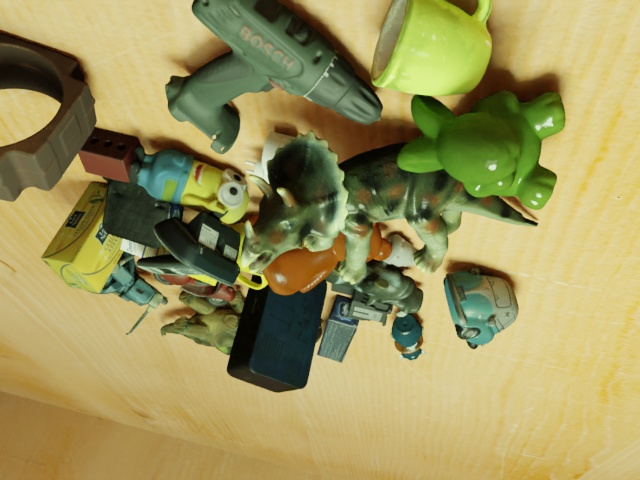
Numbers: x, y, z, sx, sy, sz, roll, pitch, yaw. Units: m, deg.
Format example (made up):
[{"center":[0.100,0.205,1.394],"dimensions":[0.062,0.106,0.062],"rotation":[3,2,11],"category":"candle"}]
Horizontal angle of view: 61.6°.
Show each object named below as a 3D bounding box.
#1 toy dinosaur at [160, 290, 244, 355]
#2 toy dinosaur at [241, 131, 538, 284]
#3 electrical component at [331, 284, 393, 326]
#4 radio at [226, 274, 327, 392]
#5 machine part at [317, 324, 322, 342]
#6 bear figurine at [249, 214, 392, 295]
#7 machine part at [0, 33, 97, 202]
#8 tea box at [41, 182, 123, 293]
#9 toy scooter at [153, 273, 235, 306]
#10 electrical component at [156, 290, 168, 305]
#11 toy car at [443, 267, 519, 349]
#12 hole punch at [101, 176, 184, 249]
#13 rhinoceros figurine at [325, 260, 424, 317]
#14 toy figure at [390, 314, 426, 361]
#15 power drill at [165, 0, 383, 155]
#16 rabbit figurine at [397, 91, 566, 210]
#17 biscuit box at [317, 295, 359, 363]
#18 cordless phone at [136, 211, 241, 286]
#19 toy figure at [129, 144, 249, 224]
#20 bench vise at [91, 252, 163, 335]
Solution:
[{"center":[-0.243,0.199,1.233],"dimensions":[0.472,0.105,0.198],"rotation":[-2,146,35],"category":"toy dinosaur"},{"center":[0.092,-0.056,0.664],"dimensions":[0.405,0.131,0.192],"rotation":[-13,135,-9],"category":"toy dinosaur"},{"center":[0.076,0.114,1.007],"dimensions":[0.119,0.048,0.074],"rotation":[15,147,1],"category":"electrical component"},{"center":[-0.070,0.148,0.962],"dimensions":[0.131,0.229,0.073],"rotation":[33,145,-31],"category":"radio"},{"center":[-0.055,0.227,1.204],"dimensions":[0.079,0.079,0.243],"rotation":[22,148,-7],"category":"machine part"},{"center":[0.000,0.000,0.823],"dimensions":[0.196,0.132,0.120],"rotation":[-28,130,2],"category":"bear figurine"},{"center":[-0.412,-0.160,0.689],"dimensions":[0.201,0.201,0.087],"rotation":[19,149,-3],"category":"machine part"},{"center":[-0.391,-0.006,0.934],"dimensions":[0.068,0.169,0.098],"rotation":[10,148,15],"category":"tea box"},{"center":[-0.231,0.060,1.046],"dimensions":[0.184,0.075,0.135],"rotation":[32,139,-21],"category":"toy scooter"},{"center":[-0.410,0.128,1.275],"dimensions":[0.063,0.021,0.094],"rotation":[-13,135,38],"category":"electrical component"},{"center":[0.267,0.110,0.867],"dimensions":[0.103,0.109,0.161],"rotation":[-20,143,20],"category":"toy car"},{"center":[-0.288,-0.062,0.897],"dimensions":[0.142,0.092,0.115],"rotation":[20,114,3],"category":"hole punch"},{"center":[0.089,0.071,0.914],"dimensions":[0.190,0.073,0.112],"rotation":[22,145,-6],"category":"rhinoceros figurine"},{"center":[0.178,0.195,1.071],"dimensions":[0.064,0.058,0.154],"rotation":[10,151,20],"category":"toy figure"},{"center":[-0.070,-0.175,0.623],"dimensions":[0.232,0.086,0.207],"rotation":[37,147,-28],"category":"power drill"},{"center":[0.162,-0.102,0.540],"dimensions":[0.159,0.170,0.121],"rotation":[19,107,22],"category":"rabbit figurine"},{"center":[0.040,0.189,1.121],"dimensions":[0.063,0.059,0.202],"rotation":[18,148,3],"category":"biscuit box"},{"center":[-0.229,0.020,0.836],"dimensions":[0.184,0.088,0.146],"rotation":[-4,160,23],"category":"cordless phone"},{"center":[-0.194,-0.084,0.813],"dimensions":[0.180,0.082,0.089],"rotation":[17,167,-12],"category":"toy figure"},{"center":[-0.410,0.074,1.090],"dimensions":[0.223,0.129,0.241],"rotation":[50,157,-13],"category":"bench vise"}]
